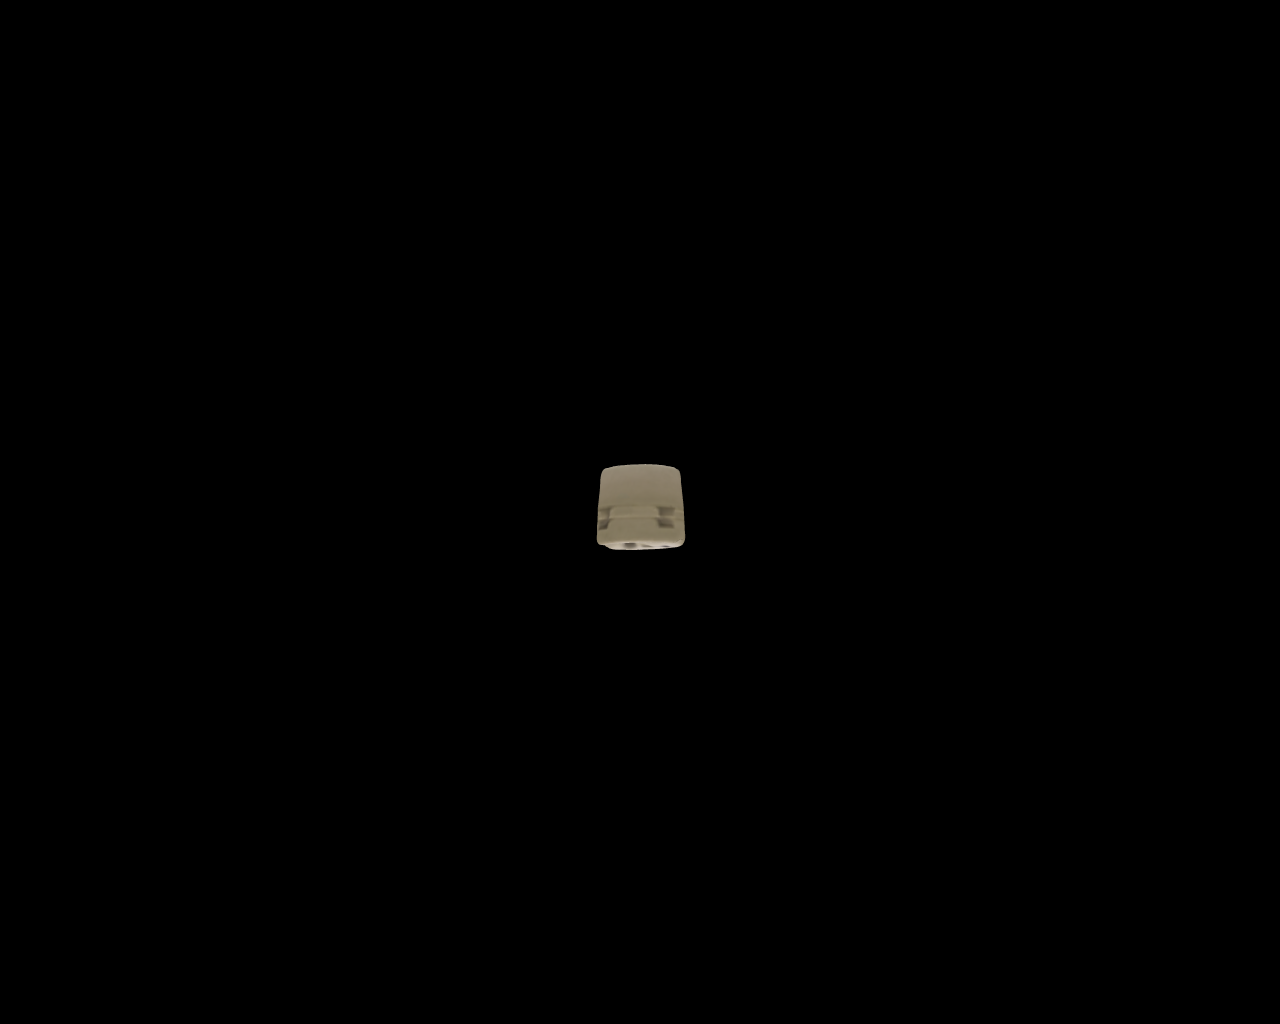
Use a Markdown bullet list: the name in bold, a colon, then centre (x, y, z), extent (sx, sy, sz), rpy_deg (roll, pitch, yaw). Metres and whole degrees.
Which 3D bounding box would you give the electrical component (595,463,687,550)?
- **electrical component**: centre (0.001, -0.003, 0.650), extent (0.055, 0.047, 0.055), rpy_deg (0, -7, 0)
